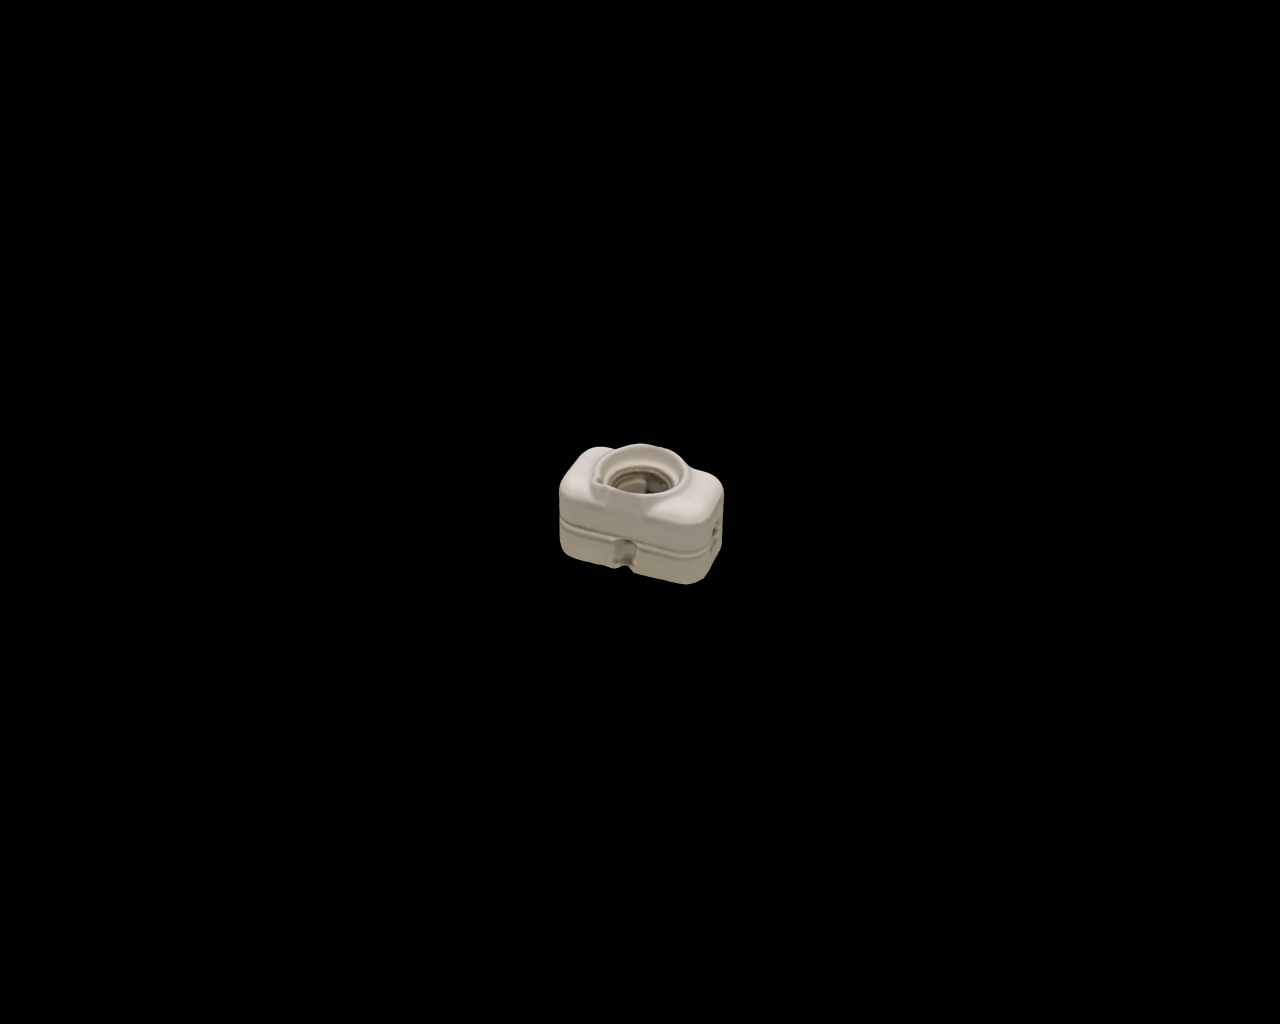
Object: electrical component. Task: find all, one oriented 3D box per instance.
[{"bbox_3d":[0.001,-0.003,0.650,0.095,0.059,0.054,14,40,17],"label":"electrical component"}]
